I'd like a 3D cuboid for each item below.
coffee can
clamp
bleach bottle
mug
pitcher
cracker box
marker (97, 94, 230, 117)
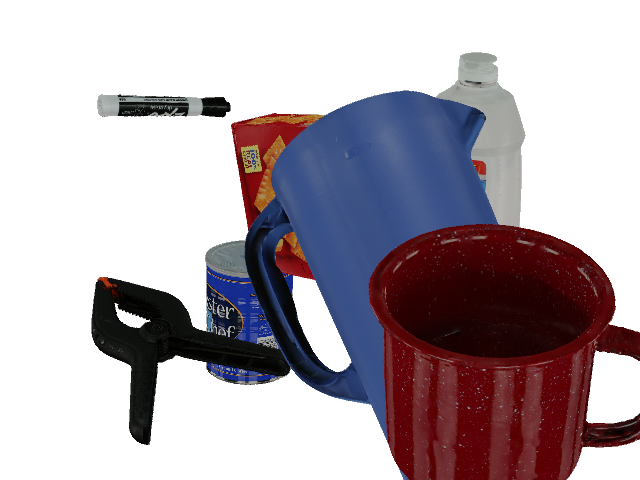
[{"bbox_3d":[-0.083,0.082,1.244,0.103,0.140,0.103,2,20,-1],"label":"coffee can"},{"bbox_3d":[-0.140,0.094,0.992,0.164,0.036,0.210,-17,40,-30],"label":"clamp"},{"bbox_3d":[0.117,-0.032,0.889,0.103,0.251,0.067,22,34,37],"label":"bleach bottle"},{"bbox_3d":[0.078,0.053,0.425,0.117,0.081,0.093,6,34,15],"label":"mug"},{"bbox_3d":[0.057,0.042,0.678,0.144,0.243,0.149,-8,-27,-26],"label":"pitcher"},{"bbox_3d":[0.006,-0.043,1.081,0.071,0.164,0.214,-19,18,-37],"label":"cracker box"},{"bbox_3d":[-0.139,-0.121,0.960,0.120,0.020,0.020,-3,1,-25],"label":"marker"}]
